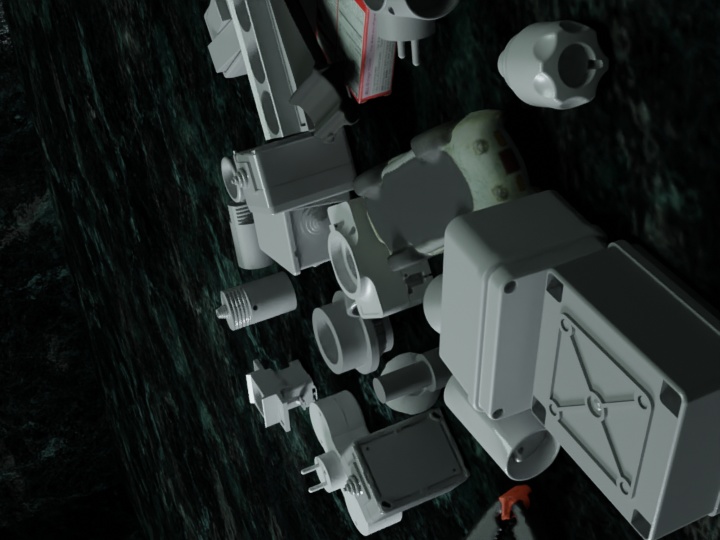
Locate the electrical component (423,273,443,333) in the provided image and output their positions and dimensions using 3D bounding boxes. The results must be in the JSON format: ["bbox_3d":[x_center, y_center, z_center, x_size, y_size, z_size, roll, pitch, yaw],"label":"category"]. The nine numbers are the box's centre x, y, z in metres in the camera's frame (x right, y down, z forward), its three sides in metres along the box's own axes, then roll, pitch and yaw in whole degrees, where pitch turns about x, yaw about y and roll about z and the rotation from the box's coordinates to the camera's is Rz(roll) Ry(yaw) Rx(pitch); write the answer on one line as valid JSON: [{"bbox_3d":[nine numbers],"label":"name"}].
[{"bbox_3d":[0.076,0.022,0.704,0.065,0.044,0.044,-7,101,64],"label":"electrical component"}]

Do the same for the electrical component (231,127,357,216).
[{"bbox_3d":[-0.058,-0.076,0.878,0.062,0.096,0.061,14,121,66],"label":"electrical component"}]

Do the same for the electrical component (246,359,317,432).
[{"bbox_3d":[-0.085,0.132,1.171,0.081,0.064,0.042,48,149,46],"label":"electrical component"}]

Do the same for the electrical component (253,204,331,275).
[{"bbox_3d":[-0.061,-0.054,0.975,0.100,0.048,0.099,34,138,58],"label":"electrical component"}]

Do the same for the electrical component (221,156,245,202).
[{"bbox_3d":[-0.099,-0.093,1.028,0.045,0.055,0.045,51,151,43],"label":"electrical component"}]

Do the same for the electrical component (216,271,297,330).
[{"bbox_3d":[-0.112,0.034,1.134,0.043,0.081,0.043,51,152,43],"label":"electrical component"}]

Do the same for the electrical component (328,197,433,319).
[{"bbox_3d":[0.013,-0.012,0.813,0.050,0.056,0.089,-10,98,69],"label":"electrical component"}]

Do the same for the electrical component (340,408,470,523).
[{"bbox_3d":[0.028,0.161,0.863,0.061,0.096,0.061,65,159,16],"label":"electrical component"}]

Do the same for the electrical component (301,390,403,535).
[{"bbox_3d":[-0.020,0.192,1.044,0.138,0.074,0.052,65,159,16],"label":"electrical component"}]

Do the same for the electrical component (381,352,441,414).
[{"bbox_3d":[0.036,0.093,0.862,0.062,0.048,0.048,134,116,-74],"label":"electrical component"}]

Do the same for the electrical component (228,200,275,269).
[{"bbox_3d":[-0.113,-0.046,1.121,0.043,0.043,0.081,35,139,58],"label":"electrical component"}]

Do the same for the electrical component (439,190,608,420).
[{"bbox_3d":[0.092,0.021,0.608,0.057,0.078,0.113,-126,26,-45],"label":"electrical component"}]

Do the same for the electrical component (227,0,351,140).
[{"bbox_3d":[-0.055,-0.169,0.840,0.079,0.063,0.121,8,115,67],"label":"electrical component"}]

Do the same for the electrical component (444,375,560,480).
[{"bbox_3d":[0.093,0.084,0.705,0.077,0.044,0.079,48,149,47],"label":"electrical component"}]

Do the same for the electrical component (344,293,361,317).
[{"bbox_3d":[0.000,0.000,0.878,0.044,0.044,0.065,116,137,-62],"label":"electrical component"}]

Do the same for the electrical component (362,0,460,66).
[{"bbox_3d":[0.027,-0.166,0.661,0.077,0.044,0.079,42,144,53],"label":"electrical component"}]

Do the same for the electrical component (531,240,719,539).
[{"bbox_3d":[0.142,0.060,0.545,0.108,0.056,0.108,50,151,44],"label":"electrical component"}]

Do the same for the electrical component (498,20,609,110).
[{"bbox_3d":[0.093,-0.105,0.548,0.062,0.043,0.043,26,131,64],"label":"electrical component"}]

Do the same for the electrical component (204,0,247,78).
[{"bbox_3d":[-0.097,-0.206,0.920,0.096,0.061,0.061,-21,88,69],"label":"electrical component"}]
